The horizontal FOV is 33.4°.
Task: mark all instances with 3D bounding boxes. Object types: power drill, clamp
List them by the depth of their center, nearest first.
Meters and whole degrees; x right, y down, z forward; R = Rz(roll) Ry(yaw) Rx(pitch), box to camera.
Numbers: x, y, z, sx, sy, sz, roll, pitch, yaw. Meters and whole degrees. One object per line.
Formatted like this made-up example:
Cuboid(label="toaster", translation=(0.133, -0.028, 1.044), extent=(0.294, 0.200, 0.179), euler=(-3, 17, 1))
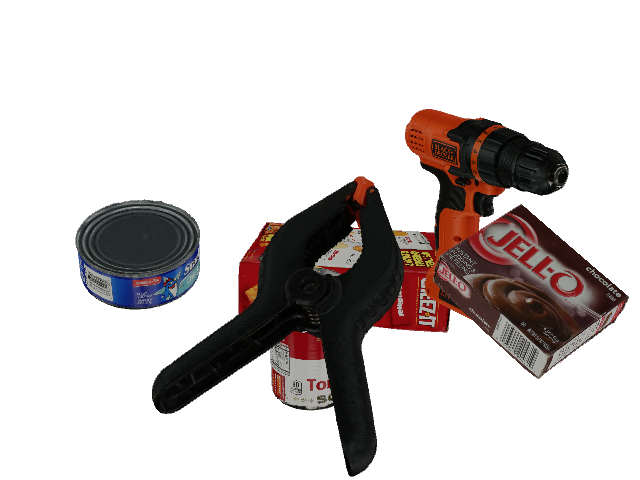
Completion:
Cuboid(label="clamp", translation=(0.003, 0.042, 0.563), extent=(0.120, 0.171, 0.039), euler=(25, -26, 19))
Cuboid(label="power drill", translation=(0.151, -0.018, 0.975), extent=(0.057, 0.188, 0.185), euler=(-18, 28, -29))

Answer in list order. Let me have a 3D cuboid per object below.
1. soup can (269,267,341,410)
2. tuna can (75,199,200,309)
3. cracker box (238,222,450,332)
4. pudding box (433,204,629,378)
Cuboid(label="soup can", translation=(-0.009, 0.083, 0.901), extent=(0.068, 0.102, 0.068), euler=(0, 24, 0))
Cuboid(label="tuna can", translation=(-0.127, 0.010, 0.750), extent=(0.086, 0.034, 0.086), euler=(2, 38, -2))
Cuboid(label="cracker box", translation=(0.031, 0.038, 1.135), extent=(0.214, 0.072, 0.164), euler=(4, 15, 6))
Cuboid(label="pudding box", translation=(0.154, 0.036, 0.789), extent=(0.089, 0.114, 0.039), euler=(-31, -27, -27))
